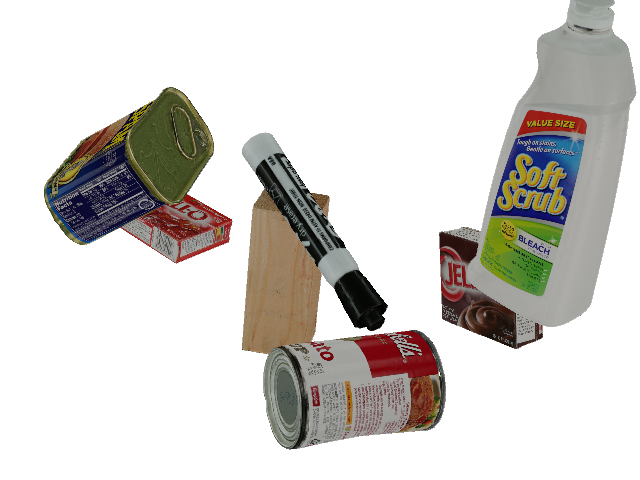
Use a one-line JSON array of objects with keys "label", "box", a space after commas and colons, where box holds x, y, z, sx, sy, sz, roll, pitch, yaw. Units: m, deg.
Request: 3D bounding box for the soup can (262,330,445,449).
[{"label": "soup can", "box": [0.021, 0.097, 0.699, 0.102, 0.068, 0.069, -4, 2, -24]}]

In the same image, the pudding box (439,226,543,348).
[{"label": "pudding box", "box": [0.158, 0.042, 0.999, 0.039, 0.090, 0.114, -14, 18, -31]}]

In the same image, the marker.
[{"label": "marker", "box": [-0.003, -0.005, 0.531, 0.020, 0.121, 0.020, -26, -27, -15]}]

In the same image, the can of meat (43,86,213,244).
[{"label": "can of meat", "box": [-0.131, -0.050, 0.730, 0.084, 0.057, 0.102, -24, 23, 26]}]

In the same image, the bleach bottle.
[{"label": "bleach bottle", "box": [0.173, -0.062, 0.792, 0.067, 0.251, 0.103, -24, 42, -34]}]

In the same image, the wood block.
[{"label": "wood block", "box": [-0.047, 0.043, 1.432, 0.090, 0.206, 0.090, 9, 23, 6]}]

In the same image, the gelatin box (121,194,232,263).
[{"label": "gelatin box", "box": [-0.145, -0.018, 1.058, 0.089, 0.030, 0.073, 30, 34, 31]}]
